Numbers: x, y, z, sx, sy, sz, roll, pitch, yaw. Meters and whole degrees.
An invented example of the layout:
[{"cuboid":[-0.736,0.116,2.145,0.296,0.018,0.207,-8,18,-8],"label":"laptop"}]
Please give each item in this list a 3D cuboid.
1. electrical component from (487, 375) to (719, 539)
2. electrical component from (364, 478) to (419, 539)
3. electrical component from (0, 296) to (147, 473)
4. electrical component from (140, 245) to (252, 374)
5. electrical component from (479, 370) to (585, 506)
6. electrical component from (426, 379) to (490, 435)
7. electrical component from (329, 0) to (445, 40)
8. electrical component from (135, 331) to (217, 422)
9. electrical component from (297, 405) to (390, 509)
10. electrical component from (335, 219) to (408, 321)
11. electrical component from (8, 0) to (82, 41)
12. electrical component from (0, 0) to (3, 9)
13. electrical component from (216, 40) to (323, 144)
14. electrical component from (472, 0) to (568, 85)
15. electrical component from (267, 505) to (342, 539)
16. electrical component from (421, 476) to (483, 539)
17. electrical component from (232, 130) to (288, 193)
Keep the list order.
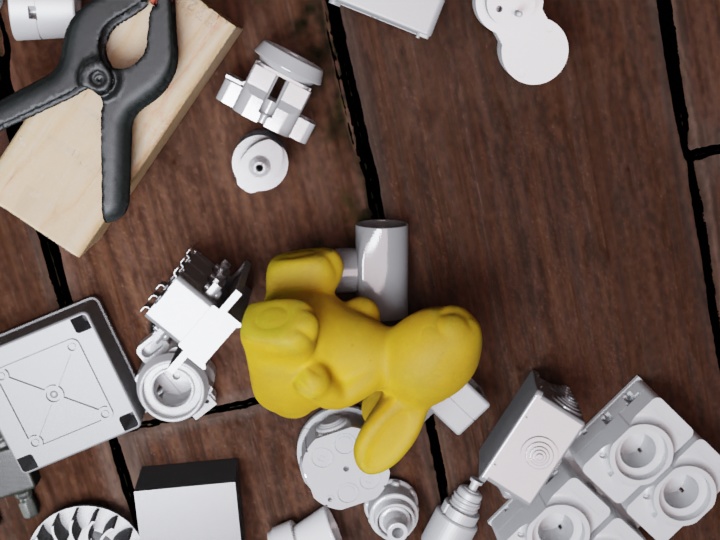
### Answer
[{"cuboid":[0.218,0.199,0.932,0.105,0.060,0.186,43,96,-12],"label":"electrical component"},{"cuboid":[0.029,0.211,0.920,0.048,0.062,0.048,-1,103,-4],"label":"electrical component"},{"cuboid":[-0.244,0.093,0.877,0.109,0.056,0.108,-22,103,1],"label":"electrical component"},{"cuboid":[-0.126,0.025,0.837,0.063,0.121,0.078,40,97,-9],"label":"electrical component"},{"cuboid":[0.143,0.139,0.895,0.048,0.100,0.099,32,98,2],"label":"electrical component"},{"cuboid":[0.051,0.105,0.906,0.076,0.047,0.083,-45,102,6],"label":"electrical component"},{"cuboid":[0.018,-0.222,0.823,0.096,0.061,0.061,20,101,-8],"label":"electrical component"},{"cuboid":[-0.152,0.091,0.883,0.058,0.057,0.078,-38,103,4],"label":"electrical component"},{"cuboid":[-0.013,0.159,0.911,0.080,0.051,0.080,-1,103,-4],"label":"electrical component"},{"cuboid":[0.000,0.000,0.880,0.079,0.044,0.077,-1,102,-4],"label":"electrical component"},{"cuboid":[-0.237,-0.201,0.814,0.047,0.055,0.055,-1,103,-8],"label":"electrical component"},{"cuboid":[-0.291,-0.206,0.802,0.044,0.065,0.044,-1,103,-4],"label":"electrical component"},{"cuboid":[-0.064,-0.142,0.838,0.078,0.058,0.057,27,102,-9],"label":"electrical component"},{"cuboid":[0.114,-0.206,0.825,0.052,0.073,0.138,-29,103,9],"label":"electrical component"},{"cuboid":[-0.047,0.234,0.929,0.055,0.045,0.045,-23,103,2],"label":"electrical component"},{"cuboid":[0.085,0.216,0.937,0.040,0.040,0.078,25,99,-9],"label":"electrical component"},{"cuboid":[-0.078,-0.084,0.837,0.043,0.081,0.043,-1,103,-4],"label":"electrical component"}]
